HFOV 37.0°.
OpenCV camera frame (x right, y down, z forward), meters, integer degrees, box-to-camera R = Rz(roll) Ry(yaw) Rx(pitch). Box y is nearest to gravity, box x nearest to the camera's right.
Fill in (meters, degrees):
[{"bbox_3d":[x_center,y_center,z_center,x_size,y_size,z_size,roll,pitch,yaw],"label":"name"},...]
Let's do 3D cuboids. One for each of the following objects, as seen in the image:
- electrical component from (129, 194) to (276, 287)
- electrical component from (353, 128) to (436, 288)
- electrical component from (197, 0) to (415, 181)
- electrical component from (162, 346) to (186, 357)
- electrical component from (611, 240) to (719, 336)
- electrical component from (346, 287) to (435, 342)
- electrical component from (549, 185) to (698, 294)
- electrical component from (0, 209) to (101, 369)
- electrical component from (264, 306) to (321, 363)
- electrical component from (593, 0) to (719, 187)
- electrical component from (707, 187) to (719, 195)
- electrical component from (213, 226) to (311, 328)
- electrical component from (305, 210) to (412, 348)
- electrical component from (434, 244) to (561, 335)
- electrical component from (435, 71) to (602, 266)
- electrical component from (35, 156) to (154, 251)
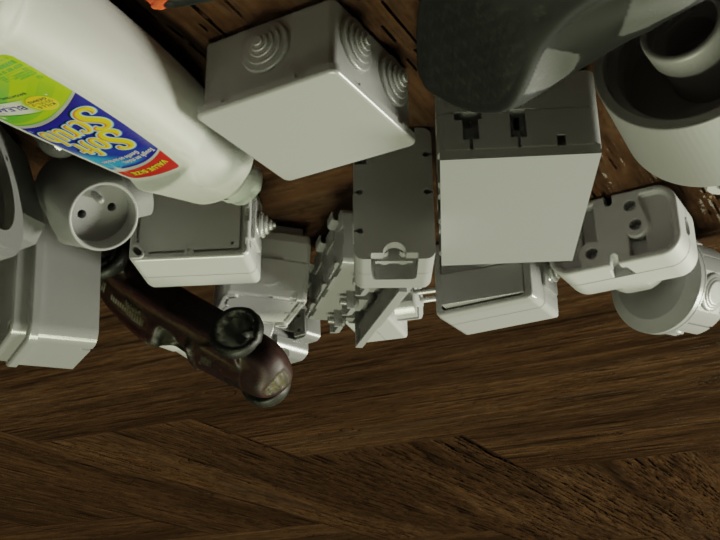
[{"bbox_3d":[-0.104,-0.025,0.745,0.096,0.061,0.061,-2,157,4],"label":"electrical component"},{"bbox_3d":[0.020,-0.037,0.683,0.050,0.089,0.055,-1,157,0],"label":"electrical component"},{"bbox_3d":[-0.028,-0.097,0.591,0.100,0.048,0.100,-13,154,28],"label":"electrical component"},{"bbox_3d":[-0.161,0.058,0.972,0.065,0.044,0.044,25,147,-38],"label":"electrical component"},{"bbox_3d":[0.237,0.011,0.820,0.051,0.080,0.080,11,155,-38],"label":"electrical component"},{"bbox_3d":[0.029,0.024,0.885,0.077,0.047,0.065,-8,156,17],"label":"electrical component"},{"bbox_3d":[0.191,-0.019,0.778,0.095,0.053,0.059,-13,154,28],"label":"electrical component"},{"bbox_3d":[-0.220,0.007,0.753,0.057,0.113,0.078,8,156,-28],"label":"electrical component"},{"bbox_3d":[-0.082,0.052,0.937,0.078,0.058,0.057,-18,154,36],"label":"electrical component"},{"bbox_3d":[0.165,-0.101,0.517,0.108,0.108,0.060,-16,147,32],"label":"electrical component"},{"bbox_3d":[0.231,-0.080,0.628,0.078,0.057,0.058,3,157,-9],"label":"electrical component"},{"bbox_3d":[-0.077,0.005,0.827,0.062,0.061,0.096,7,163,-12],"label":"electrical component"},{"bbox_3d":[0.000,0.000,0.786,0.063,0.078,0.121,4,157,-14],"label":"electrical component"},{"bbox_3d":[0.108,0.006,0.824,0.096,0.061,0.061,-13,154,28],"label":"electrical component"},{"bbox_3d":[0.092,-0.061,0.663,0.089,0.061,0.150,-2,157,4],"label":"electrical component"},{"bbox_3d":[-0.157,-0.048,0.683,0.079,0.044,0.077,-16,-154,-26],"label":"electrical component"}]
